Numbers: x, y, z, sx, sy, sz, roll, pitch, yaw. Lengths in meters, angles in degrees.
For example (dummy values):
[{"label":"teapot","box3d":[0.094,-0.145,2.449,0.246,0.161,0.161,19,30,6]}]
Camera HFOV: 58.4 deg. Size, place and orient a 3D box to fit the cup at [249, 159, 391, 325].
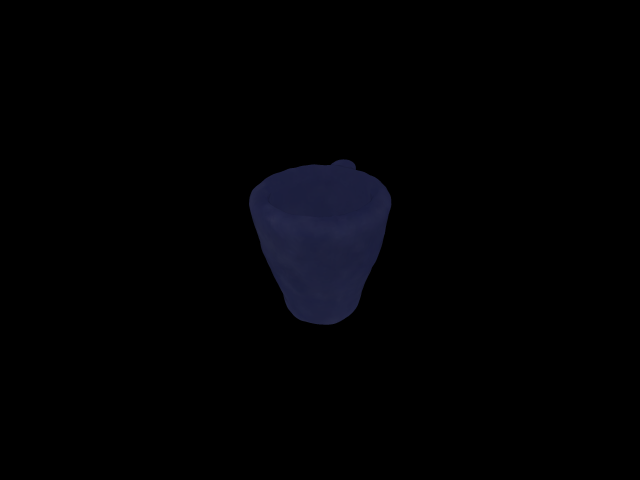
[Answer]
[{"label":"cup","box3d":[0.004,0.001,0.400,0.091,0.095,0.118,8,31,13]}]
